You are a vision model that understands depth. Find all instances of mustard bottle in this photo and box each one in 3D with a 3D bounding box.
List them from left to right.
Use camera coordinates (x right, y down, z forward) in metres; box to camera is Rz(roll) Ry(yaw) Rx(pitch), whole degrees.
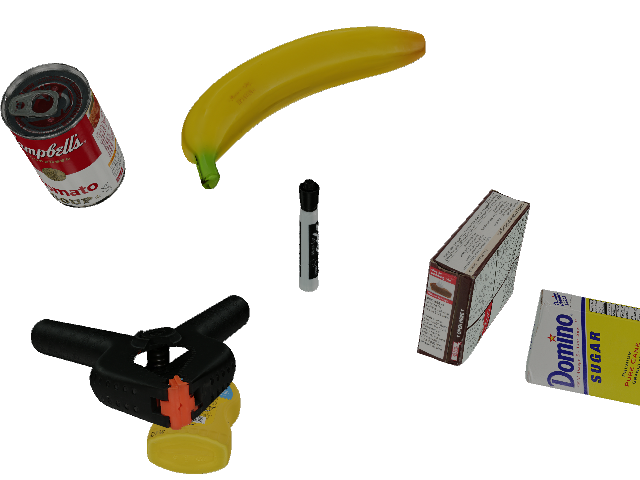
[{"bbox_3d":[-0.148,0.206,1.302,0.096,0.058,0.191,3,24,2],"label":"mustard bottle"}]

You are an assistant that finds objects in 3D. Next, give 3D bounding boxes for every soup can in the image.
[{"bbox_3d":[-0.196,-0.079,0.823,0.068,0.068,0.102,0,-29,7],"label":"soup can"}]

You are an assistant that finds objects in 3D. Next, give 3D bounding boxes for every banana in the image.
[{"bbox_3d":[-0.020,-0.094,0.673,0.070,0.037,0.197,40,58,22],"label":"banana"}]

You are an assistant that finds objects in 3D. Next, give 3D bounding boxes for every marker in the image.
[{"bbox_3d":[-0.011,-0.004,0.997,0.020,0.121,0.020,1,36,-1],"label":"marker"}]

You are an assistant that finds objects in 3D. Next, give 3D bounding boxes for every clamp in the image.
[{"bbox_3d":[-0.103,0.077,0.735,0.164,0.036,0.210,-10,13,-21],"label":"clamp"}]

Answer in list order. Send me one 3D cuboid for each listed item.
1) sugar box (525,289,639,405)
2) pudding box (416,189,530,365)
[{"bbox_3d":[0.300,0.113,1.066,0.176,0.093,0.048,9,22,8],"label":"sugar box"},{"bbox_3d":[0.116,0.028,0.807,0.039,0.090,0.113,19,39,22],"label":"pudding box"}]
